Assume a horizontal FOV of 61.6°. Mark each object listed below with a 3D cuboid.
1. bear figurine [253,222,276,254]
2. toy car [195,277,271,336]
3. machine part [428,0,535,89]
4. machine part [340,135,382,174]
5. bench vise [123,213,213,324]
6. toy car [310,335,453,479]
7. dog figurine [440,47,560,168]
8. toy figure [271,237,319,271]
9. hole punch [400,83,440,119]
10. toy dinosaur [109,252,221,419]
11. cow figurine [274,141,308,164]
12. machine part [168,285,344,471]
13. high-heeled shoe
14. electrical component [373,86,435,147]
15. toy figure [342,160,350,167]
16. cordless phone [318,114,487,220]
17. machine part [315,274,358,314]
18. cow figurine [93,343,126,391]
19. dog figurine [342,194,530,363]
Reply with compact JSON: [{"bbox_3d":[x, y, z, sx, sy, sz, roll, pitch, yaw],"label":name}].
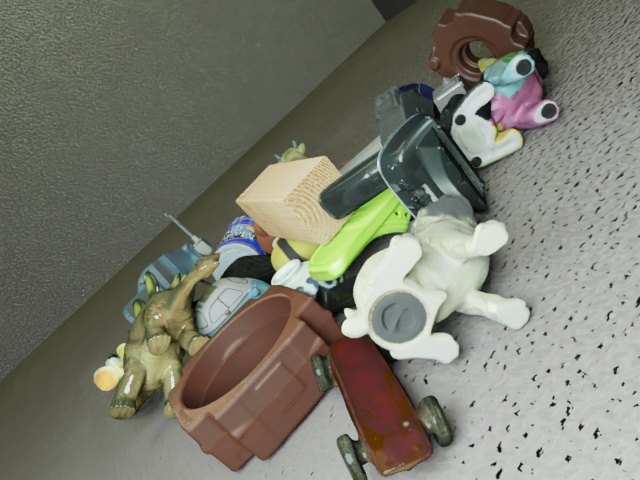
[{"bbox_3d":[-0.064,-0.050,1.053,0.132,0.120,0.196,-31,23,9],"label":"bear figurine"},{"bbox_3d":[-0.144,0.114,0.856,0.161,0.103,0.109,-45,17,-20],"label":"toy car"},{"bbox_3d":[0.272,-0.321,0.916,0.179,0.179,0.056,-15,36,54],"label":"machine part"},{"bbox_3d":[0.080,-0.117,0.981,0.243,0.079,0.079,-43,18,-4],"label":"machine part"},{"bbox_3d":[-0.286,0.071,1.083,0.223,0.129,0.240,-56,-4,8],"label":"bench vise"},{"bbox_3d":[0.048,0.141,0.479,0.089,0.053,0.202,-21,19,-5],"label":"toy car"},{"bbox_3d":[0.259,-0.209,0.801,0.191,0.108,0.219,-37,14,20],"label":"dog figurine"},{"bbox_3d":[-0.004,-0.005,0.887,0.180,0.082,0.089,-33,18,16],"label":"toy figure"},{"bbox_3d":[0.188,-0.243,1.014,0.092,0.115,0.142,-36,17,-11],"label":"hole punch"},{"bbox_3d":[-0.258,0.178,0.840,0.471,0.105,0.199,-55,30,29],"label":"toy dinosaur"},{"bbox_3d":[-0.042,-0.150,1.229,0.085,0.127,0.195,-35,21,9],"label":"cow figurine"},{"bbox_3d":[-0.074,0.155,0.643,0.201,0.087,0.202,-47,20,-16],"label":"machine part"},{"bbox_3d":[-0.158,0.116,0.986,0.249,0.145,0.086,-12,33,-3],"label":"high-heeled shoe"},{"bbox_3d":[0.155,-0.181,0.889,0.134,0.115,0.058,3,-18,-45],"label":"electrical component"},{"bbox_3d":[0.050,-0.117,1.051,0.154,0.058,0.064,-39,-19,2],"label":"toy figure"},{"bbox_3d":[0.101,-0.054,0.680,0.184,0.146,0.089,-31,29,26],"label":"cordless phone"},{"bbox_3d":[0.049,0.066,0.681,0.139,0.039,0.084,-25,29,35],"label":"machine part"},{"bbox_3d":[-0.355,0.225,1.039,0.167,0.068,0.098,-32,0,-20],"label":"cow figurine"},{"bbox_3d":[0.096,0.027,0.541,0.172,0.121,0.191,-10,14,-1],"label":"dog figurine"}]
